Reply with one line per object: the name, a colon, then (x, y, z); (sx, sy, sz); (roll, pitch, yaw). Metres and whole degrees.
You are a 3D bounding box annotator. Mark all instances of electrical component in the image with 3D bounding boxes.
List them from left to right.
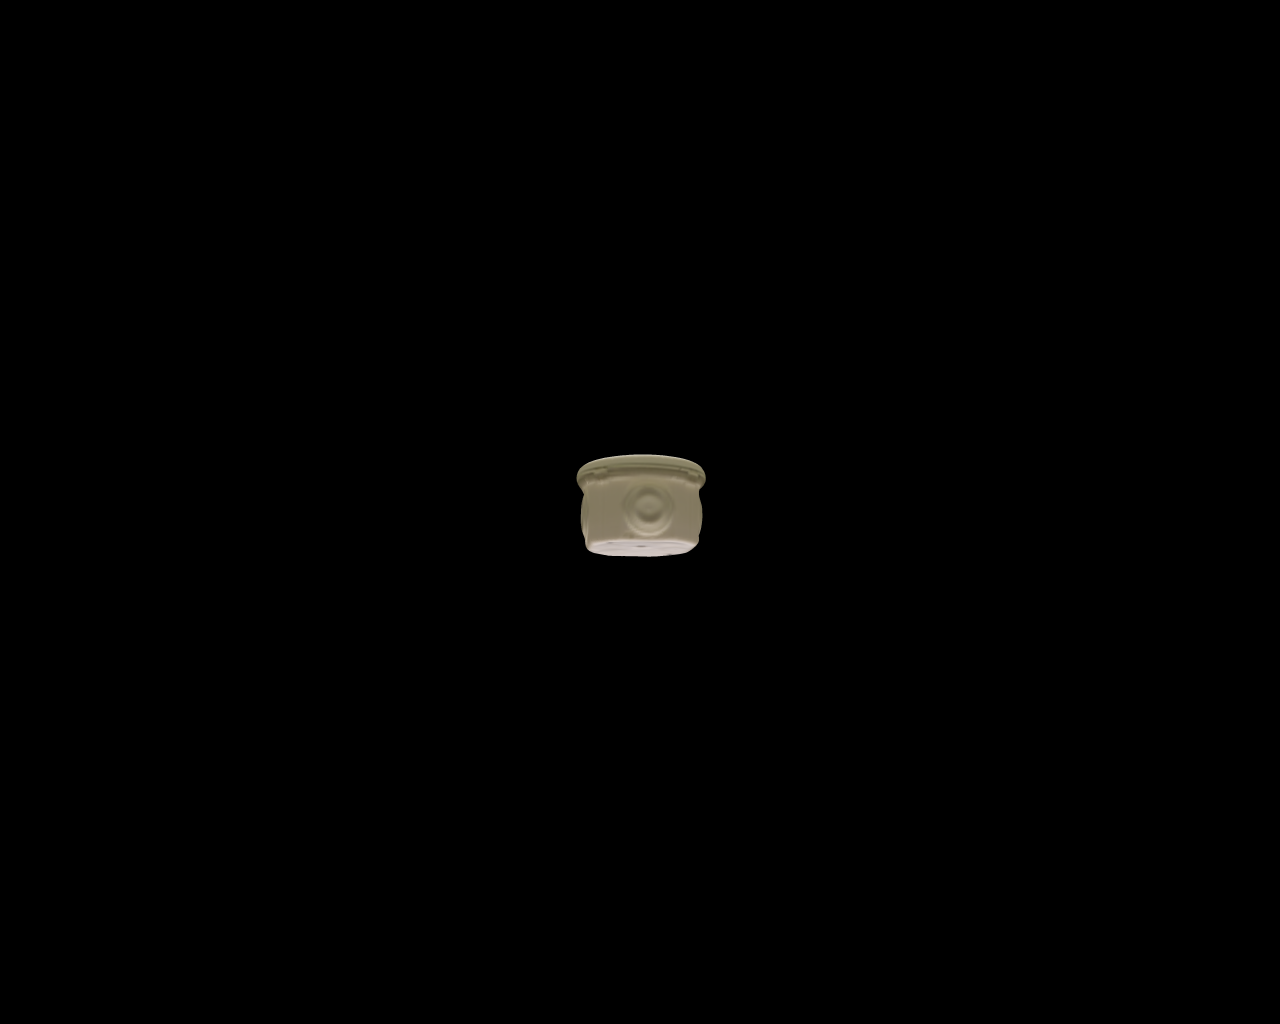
electrical component: (0.001, -0.003, 0.650); (0.080, 0.051, 0.080); (0, -11, 0)
